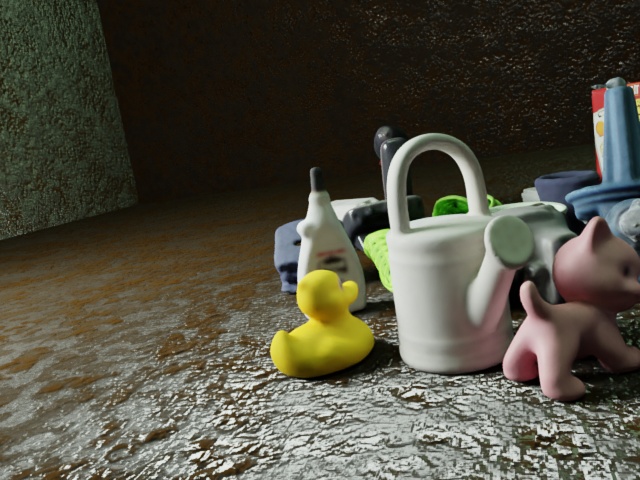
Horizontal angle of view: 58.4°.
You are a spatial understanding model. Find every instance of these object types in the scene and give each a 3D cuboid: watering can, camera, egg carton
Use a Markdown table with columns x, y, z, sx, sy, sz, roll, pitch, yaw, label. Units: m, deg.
| x | y | z | sx | sy | sz | roll | pitch | yaw | label |
| --- | --- | --- | --- | --- | --- | --- | --- | --- | --- |
| 0.112 | 0.006 | 0.487 | 0.101 | 0.194 | 0.172 | -18 | 13 | -40 | watering can |
| 0.196 | 0.016 | 0.629 | 0.137 | 0.101 | 0.143 | -10 | 10 | -8 | camera |
| 0.059 | -0.045 | 1.182 | 0.149 | 0.069 | 0.107 | -2 | 12 | 33 | egg carton |

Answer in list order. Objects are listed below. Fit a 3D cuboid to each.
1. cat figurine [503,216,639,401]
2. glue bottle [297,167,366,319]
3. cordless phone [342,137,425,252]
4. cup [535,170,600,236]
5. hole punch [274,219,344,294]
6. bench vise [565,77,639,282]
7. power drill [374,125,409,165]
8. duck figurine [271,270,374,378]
| x | y | z | sx | sy | sz | roll | pitch | yaw | label |
| --- | --- | --- | --- | --- | --- | --- | --- | --- | --- |
| 0.195 | 0.042 | 0.433 | 0.128 | 0.118 | 0.067 | -14 | 11 | -28 | cat figurine |
| 0.006 | 0.002 | 0.661 | 0.078 | 0.173 | 0.037 | -12 | 11 | -18 | glue bottle |
| 0.103 | -0.079 | 0.999 | 0.148 | 0.185 | 0.094 | -12 | 11 | -17 | cordless phone |
| 0.388 | -0.057 | 0.885 | 0.091 | 0.095 | 0.118 | 0 | 13 | 40 | cup |
| -0.010 | 0.019 | 0.818 | 0.108 | 0.091 | 0.101 | -9 | 10 | 1 | hole punch |
| 0.333 | -0.062 | 0.599 | 0.121 | 0.220 | 0.207 | -8 | 10 | 7 | bench vise |
| 0.151 | -0.118 | 1.112 | 0.075 | 0.208 | 0.230 | -7 | 10 | 12 | power drill |
| -0.001 | 0.072 | 0.528 | 0.105 | 0.086 | 0.077 | -16 | 12 | -35 | duck figurine |
